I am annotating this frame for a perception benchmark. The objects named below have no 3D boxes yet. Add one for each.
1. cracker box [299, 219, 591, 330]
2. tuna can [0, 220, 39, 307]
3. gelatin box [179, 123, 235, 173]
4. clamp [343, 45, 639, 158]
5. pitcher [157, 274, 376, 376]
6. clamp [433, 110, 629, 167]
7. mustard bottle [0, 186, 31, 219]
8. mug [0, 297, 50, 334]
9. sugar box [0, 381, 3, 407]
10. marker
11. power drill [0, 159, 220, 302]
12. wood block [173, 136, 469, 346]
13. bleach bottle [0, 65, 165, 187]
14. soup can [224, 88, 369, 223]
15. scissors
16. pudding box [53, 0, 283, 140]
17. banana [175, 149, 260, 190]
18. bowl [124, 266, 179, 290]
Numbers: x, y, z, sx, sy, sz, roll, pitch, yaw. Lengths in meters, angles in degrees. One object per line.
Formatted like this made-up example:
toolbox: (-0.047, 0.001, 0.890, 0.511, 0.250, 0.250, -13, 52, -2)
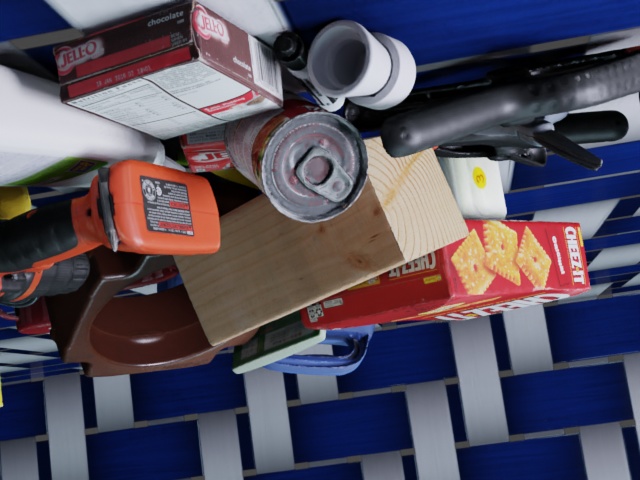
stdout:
cracker box: (0.109, 0.032, 0.929, 0.164, 0.072, 0.213, -16, 168, 42)
tuna can: (-0.292, 0.022, 0.993, 0.086, 0.033, 0.086, 12, 135, 12)
gelatin box: (-0.055, -0.074, 0.771, 0.089, 0.030, 0.073, -8, 170, -3)
clamp: (0.120, -0.091, 0.691, 0.210, 0.036, 0.164, -11, -166, 2)
pitcher: (-0.059, 0.065, 1.215, 0.242, 0.145, 0.149, 2, -167, -15)
clamp: (0.156, -0.085, 0.853, 0.171, 0.039, 0.120, -1, 166, -34)
mustard bottle: (-0.295, -0.036, 0.719, 0.191, 0.058, 0.096, -5, 176, -13)
mug: (-0.316, 0.061, 1.204, 0.117, 0.081, 0.093, 0, 168, -38)
sugar box: (-0.312, 0.054, 0.882, 0.048, 0.176, 0.093, -13, 169, 16)
marker: (-0.006, -0.104, 0.669, 0.020, 0.020, 0.121, -10, 170, 12)
power drill: (-0.163, 0.002, 0.708, 0.188, 0.057, 0.184, -16, 172, 24)
wood block: (-0.006, 0.000, 0.814, 0.207, 0.090, 0.090, -26, 175, 39)
bleach bottle: (-0.187, -0.063, 0.643, 0.103, 0.068, 0.250, -14, 171, 28)
soup can: (-0.018, -0.057, 0.680, 0.068, 0.068, 0.102, -5, -162, -17)
scissors: (0.160, -0.079, 0.724, 0.096, 0.016, 0.202, -19, -159, -20)
pudding box: (-0.083, -0.094, 0.613, 0.090, 0.039, 0.113, -12, 168, 21)
banana: (-0.042, -0.055, 0.893, 0.070, 0.037, 0.197, 16, 178, 25)
bowl: (-0.227, 0.017, 1.095, 0.162, 0.055, 0.162, -7, 170, -1)
